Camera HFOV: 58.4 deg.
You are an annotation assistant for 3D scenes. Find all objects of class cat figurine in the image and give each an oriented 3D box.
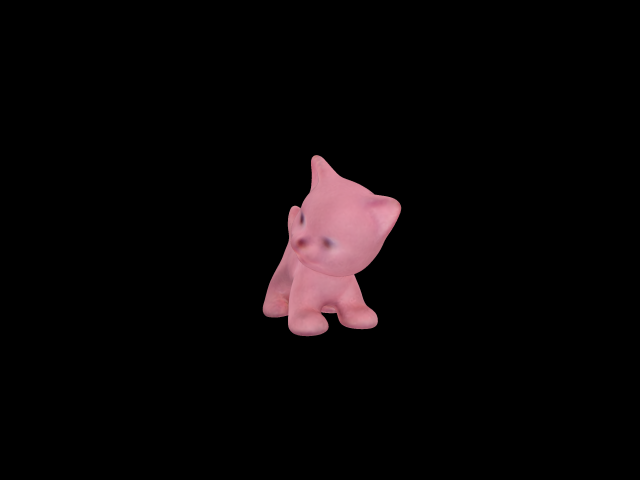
[{"bbox_3d":[0.004,0.001,0.400,0.067,0.118,0.127,-1,4,-23],"label":"cat figurine"}]
